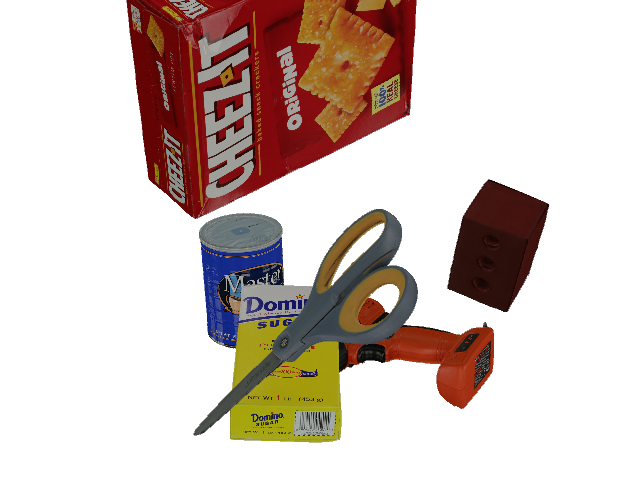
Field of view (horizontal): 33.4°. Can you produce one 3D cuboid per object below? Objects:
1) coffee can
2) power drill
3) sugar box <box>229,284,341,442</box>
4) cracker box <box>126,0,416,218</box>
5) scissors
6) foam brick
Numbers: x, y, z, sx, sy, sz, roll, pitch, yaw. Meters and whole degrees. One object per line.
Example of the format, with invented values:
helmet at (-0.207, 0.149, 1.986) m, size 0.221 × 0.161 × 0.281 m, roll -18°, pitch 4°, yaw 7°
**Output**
coffee can at (-0.096, 0.050, 1.339) m, size 0.103 × 0.140 × 0.103 m, roll -2°, pitch 25°, yaw 1°
power drill at (0.074, 0.121, 1.114) m, size 0.188 × 0.057 × 0.184 m, roll 11°, pitch 26°, yaw 27°
sugar box at (-0.030, 0.104, 0.947) m, size 0.093 × 0.048 × 0.176 m, roll 2°, pitch 34°, yaw -3°
cracker box at (-0.026, -0.132, 0.778) m, size 0.213 × 0.164 × 0.072 m, roll -29°, pitch 49°, yaw -29°
scissors at (-0.007, 0.071, 0.673) m, size 0.016 × 0.202 × 0.096 m, roll 30°, pitch 10°, yaw -37°
foam brick at (0.136, 0.004, 0.821) m, size 0.053 × 0.078 × 0.051 m, roll 23°, pitch 44°, yaw 19°
